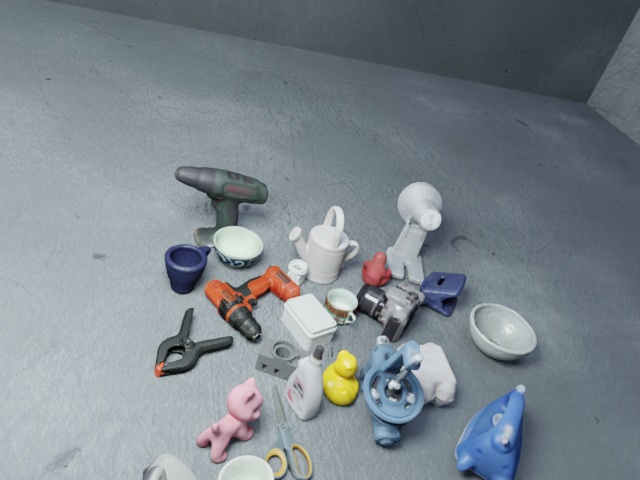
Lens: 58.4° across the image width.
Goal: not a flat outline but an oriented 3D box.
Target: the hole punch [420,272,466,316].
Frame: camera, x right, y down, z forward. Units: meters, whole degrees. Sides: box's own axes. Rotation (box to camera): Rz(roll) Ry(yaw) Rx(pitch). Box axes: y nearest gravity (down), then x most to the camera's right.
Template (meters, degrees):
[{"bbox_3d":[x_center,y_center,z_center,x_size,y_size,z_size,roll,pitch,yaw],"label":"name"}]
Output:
[{"bbox_3d":[0.310,0.124,1.461,0.101,0.091,0.109,26,36,12],"label":"hole punch"}]

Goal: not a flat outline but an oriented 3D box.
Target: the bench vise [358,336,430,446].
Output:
[{"bbox_3d":[0.130,0.250,1.094,0.122,0.220,0.207,-2,39,-25],"label":"bench vise"}]

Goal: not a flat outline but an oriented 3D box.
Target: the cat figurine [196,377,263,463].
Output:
[{"bbox_3d":[-0.147,0.301,0.991,0.067,0.118,0.128,33,38,21],"label":"cat figurine"}]

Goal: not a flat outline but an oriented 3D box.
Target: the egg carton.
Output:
[{"bbox_3d":[0.226,0.284,1.222,0.107,0.069,0.150,5,37,-18],"label":"egg carton"}]

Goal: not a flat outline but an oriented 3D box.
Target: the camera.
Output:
[{"bbox_3d":[0.163,0.146,1.358,0.136,0.101,0.143,29,36,16],"label":"camera"}]

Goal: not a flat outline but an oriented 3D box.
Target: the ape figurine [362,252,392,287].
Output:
[{"bbox_3d":[0.146,0.070,1.462,0.077,0.092,0.076,33,37,21],"label":"ape figurine"}]

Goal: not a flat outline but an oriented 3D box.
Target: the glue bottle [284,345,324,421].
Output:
[{"bbox_3d":[-0.020,0.255,1.062,0.037,0.173,0.078,-15,46,-38],"label":"glue bottle"}]

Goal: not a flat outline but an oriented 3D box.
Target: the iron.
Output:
[{"bbox_3d":[0.360,0.357,1.117,0.118,0.141,0.259,29,36,16],"label":"iron"}]

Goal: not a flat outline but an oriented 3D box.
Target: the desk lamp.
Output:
[{"bbox_3d":[0.262,-0.026,1.539,0.118,0.213,0.203,13,35,-7],"label":"desk lamp"}]

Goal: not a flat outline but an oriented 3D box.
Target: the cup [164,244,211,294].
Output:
[{"bbox_3d":[-0.292,0.065,1.272,0.091,0.095,0.118,33,37,21],"label":"cup"}]

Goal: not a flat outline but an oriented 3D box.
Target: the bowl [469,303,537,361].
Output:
[{"bbox_3d":[0.427,0.233,1.377,0.167,0.075,0.167,12,35,-8],"label":"bowl"}]

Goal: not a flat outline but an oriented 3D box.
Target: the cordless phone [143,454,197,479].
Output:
[{"bbox_3d":[-0.222,0.360,0.817,0.094,0.185,0.147,15,35,-3],"label":"cordless phone"}]

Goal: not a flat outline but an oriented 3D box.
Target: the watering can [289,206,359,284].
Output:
[{"bbox_3d":[0.013,0.006,1.401,0.173,0.194,0.100,-9,43,-33],"label":"watering can"}]

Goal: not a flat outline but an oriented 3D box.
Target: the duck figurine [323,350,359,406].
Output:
[{"bbox_3d":[0.048,0.270,1.148,0.077,0.086,0.104,10,35,-10],"label":"duck figurine"}]

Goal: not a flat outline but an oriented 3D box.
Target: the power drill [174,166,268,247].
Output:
[{"bbox_3d":[-0.247,-0.082,1.395,0.230,0.208,0.075,-1,39,-25],"label":"power drill"}]
